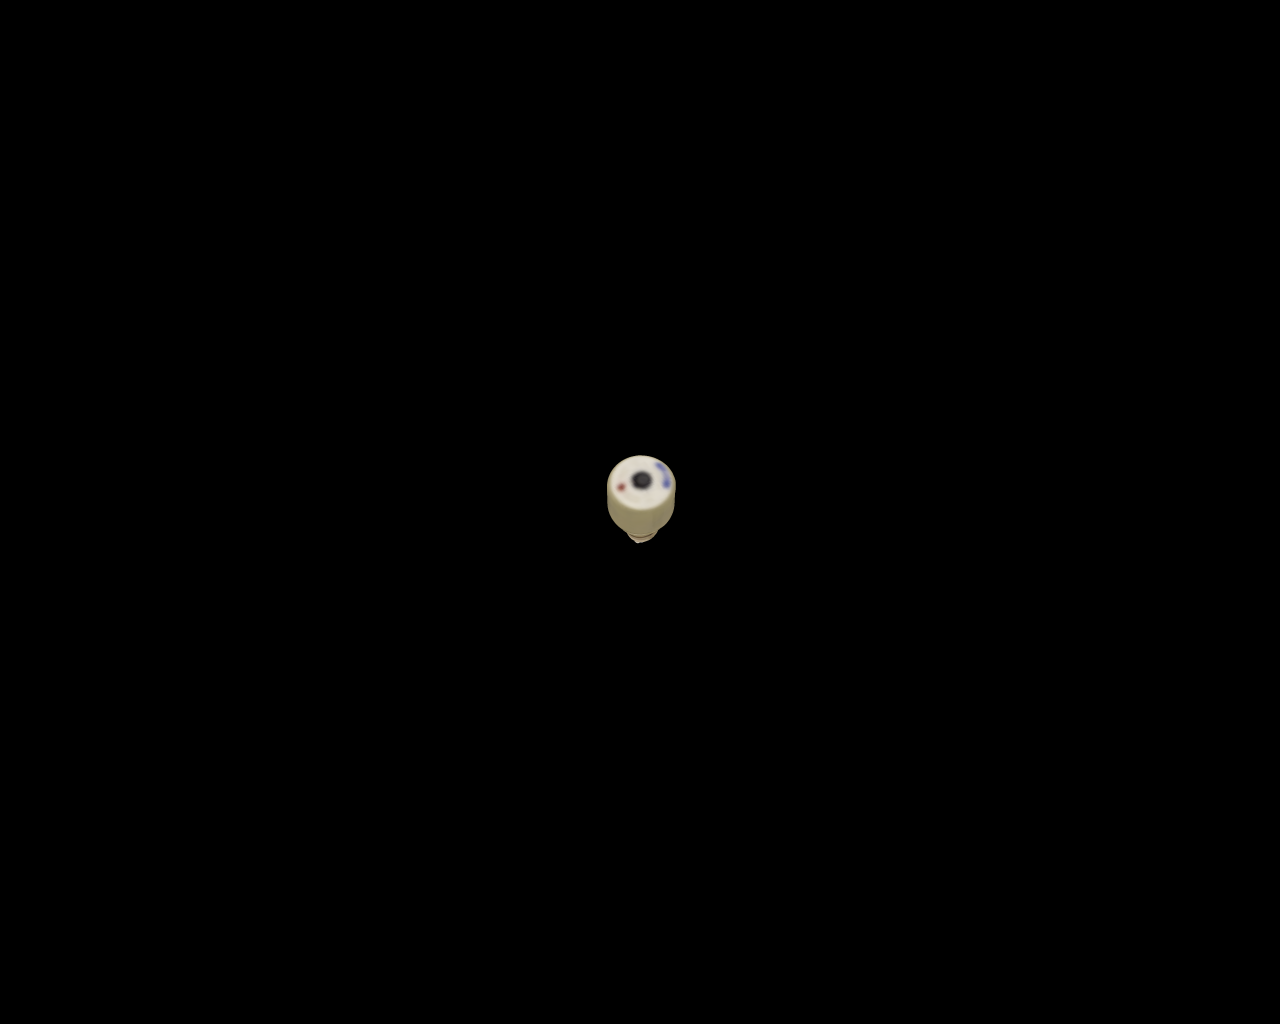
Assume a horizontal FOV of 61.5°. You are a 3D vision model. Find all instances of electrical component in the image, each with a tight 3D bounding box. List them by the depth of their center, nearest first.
[{"bbox_3d":[0.001,-0.003,0.650,0.040,0.040,0.078,0,-28,0],"label":"electrical component"}]
